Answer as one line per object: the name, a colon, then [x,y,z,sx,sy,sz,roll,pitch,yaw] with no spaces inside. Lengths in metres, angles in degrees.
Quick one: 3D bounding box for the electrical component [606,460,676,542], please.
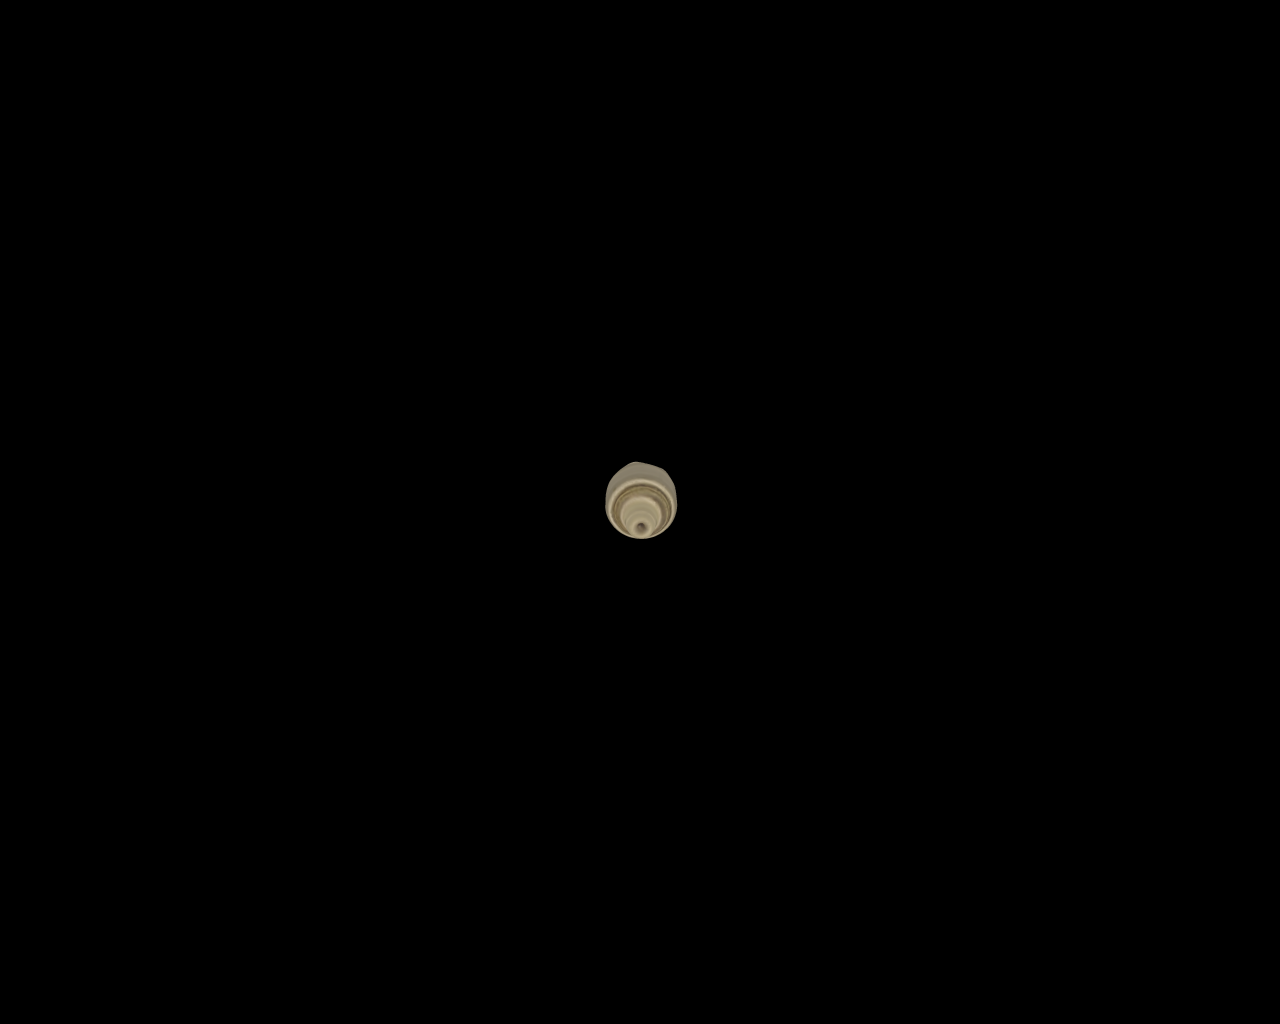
electrical component: [0.001,-0.003,0.650,0.043,0.043,0.062,0,24,0]
